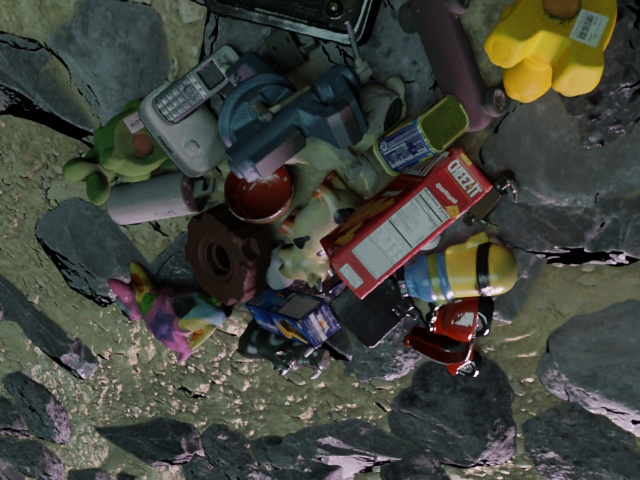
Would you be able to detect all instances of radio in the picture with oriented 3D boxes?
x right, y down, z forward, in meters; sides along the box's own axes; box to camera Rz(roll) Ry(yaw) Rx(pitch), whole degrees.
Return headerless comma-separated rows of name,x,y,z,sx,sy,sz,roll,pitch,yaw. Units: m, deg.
radio,-0.032,-0.334,0.689,0.230,0.073,0.131,18,112,11

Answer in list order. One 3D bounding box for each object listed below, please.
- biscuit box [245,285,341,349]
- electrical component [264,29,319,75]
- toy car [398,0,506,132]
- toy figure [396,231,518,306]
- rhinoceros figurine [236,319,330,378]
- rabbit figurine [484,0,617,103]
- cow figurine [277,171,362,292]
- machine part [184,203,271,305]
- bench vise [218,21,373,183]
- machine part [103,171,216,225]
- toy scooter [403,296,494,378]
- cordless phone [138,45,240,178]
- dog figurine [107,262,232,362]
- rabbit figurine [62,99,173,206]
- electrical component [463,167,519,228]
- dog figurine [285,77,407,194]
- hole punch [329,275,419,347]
biscuit box,-0.053,0.129,0.929,0.203,0.059,0.062,4,128,57
electrical component,-0.050,-0.276,0.772,0.094,0.021,0.063,-23,109,30
toy car,0.171,-0.235,0.693,0.089,0.053,0.202,-4,119,50
toy figure,0.207,0.054,0.821,0.180,0.089,0.082,-13,146,15
rhinoceros figurine,-0.067,0.198,1.001,0.191,0.112,0.073,6,119,26
rabbit figurine,0.254,-0.232,0.620,0.122,0.173,0.162,15,78,11
cow figurine,-0.002,-0.003,0.880,0.127,0.085,0.195,43,122,-2
machine part,-0.167,0.028,0.942,0.180,0.056,0.179,18,120,34
bench vise,-0.054,-0.191,0.708,0.223,0.128,0.241,-45,54,6
machine part,-0.288,-0.073,0.944,0.243,0.079,0.079,-6,116,23
toy scooter,0.209,0.152,0.895,0.135,0.075,0.183,11,127,14
cordless phone,-0.172,-0.199,0.835,0.184,0.089,0.146,-33,103,16
dog figurine,-0.301,0.121,1.047,0.219,0.108,0.191,43,125,-4
rabbit figurine,-0.344,-0.129,0.905,0.170,0.159,0.121,-16,123,44
electrical component,0.238,-0.062,0.780,0.078,0.045,0.102,45,126,26
dog figurine,0.014,-0.173,0.775,0.191,0.121,0.172,30,86,27
hole punch,0.084,0.101,0.915,0.116,0.092,0.142,-43,97,6
